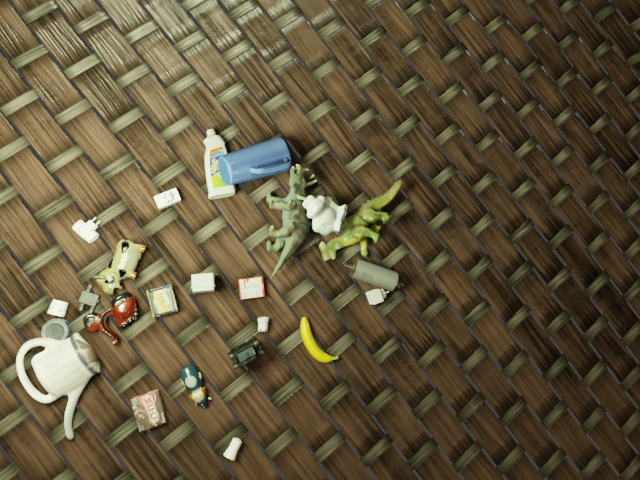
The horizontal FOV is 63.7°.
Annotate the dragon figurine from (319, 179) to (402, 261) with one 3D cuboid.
[{"bbox_3d":[0.127,-0.091,1.930,0.243,0.415,0.121,26,-14,2],"label":"dragon figurine"}]

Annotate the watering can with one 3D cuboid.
[{"bbox_3d":[-0.812,0.451,1.660,0.226,0.345,0.104,-31,12,-14],"label":"watering can"}]

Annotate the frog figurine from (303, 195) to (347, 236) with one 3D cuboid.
[{"bbox_3d":[0.006,-0.093,1.841,0.159,0.137,0.123,20,1,-12],"label":"frog figurine"}]
